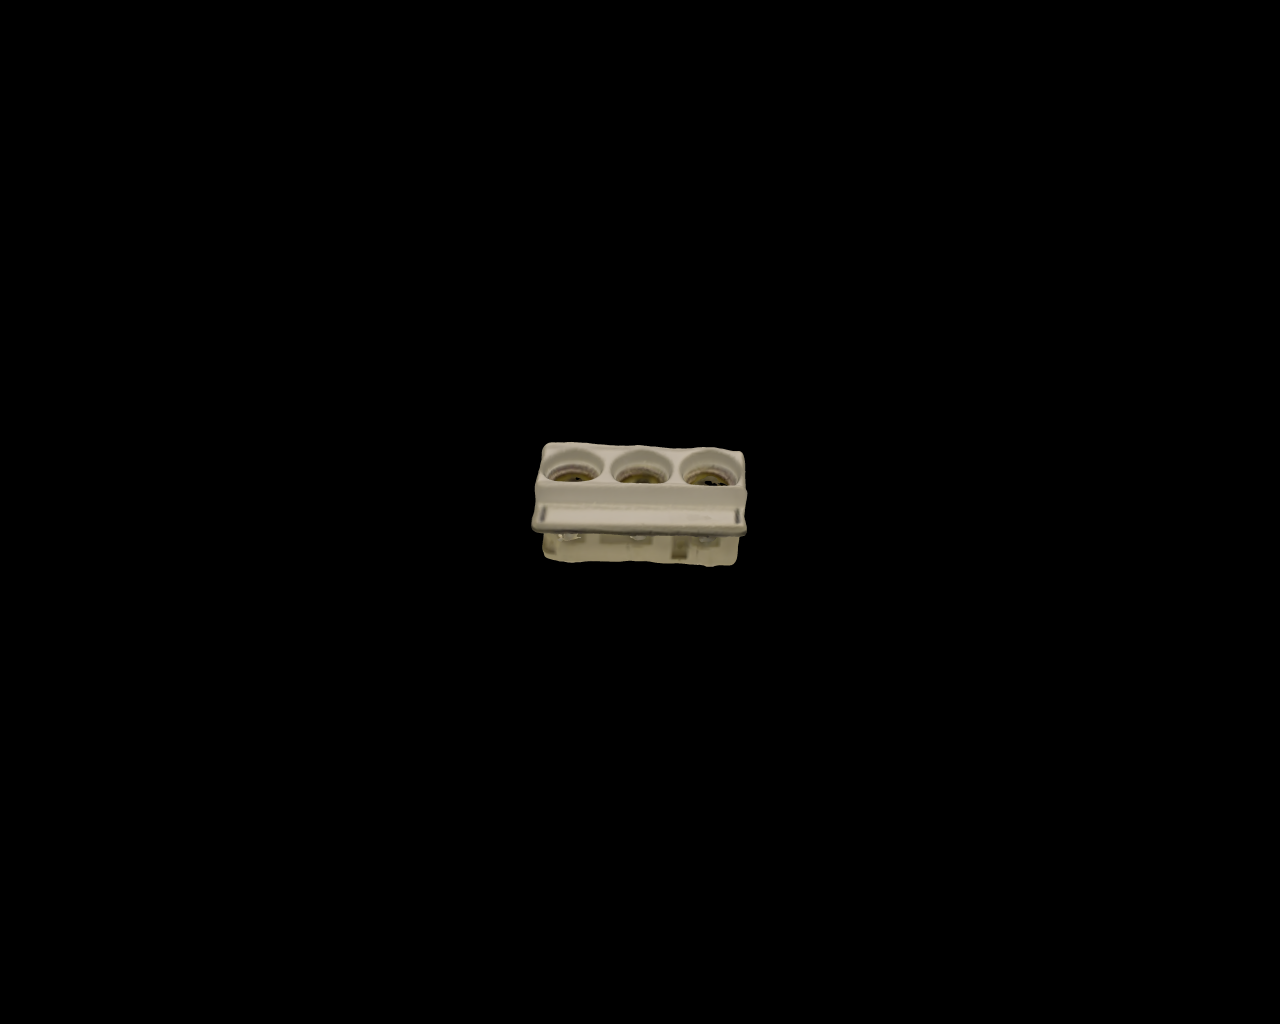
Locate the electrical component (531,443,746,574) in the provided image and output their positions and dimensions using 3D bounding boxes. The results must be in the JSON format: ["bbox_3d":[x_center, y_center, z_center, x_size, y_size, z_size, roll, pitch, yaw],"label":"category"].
[{"bbox_3d":[0.001,-0.003,0.650,0.121,0.063,0.079,2,36,2],"label":"electrical component"}]
